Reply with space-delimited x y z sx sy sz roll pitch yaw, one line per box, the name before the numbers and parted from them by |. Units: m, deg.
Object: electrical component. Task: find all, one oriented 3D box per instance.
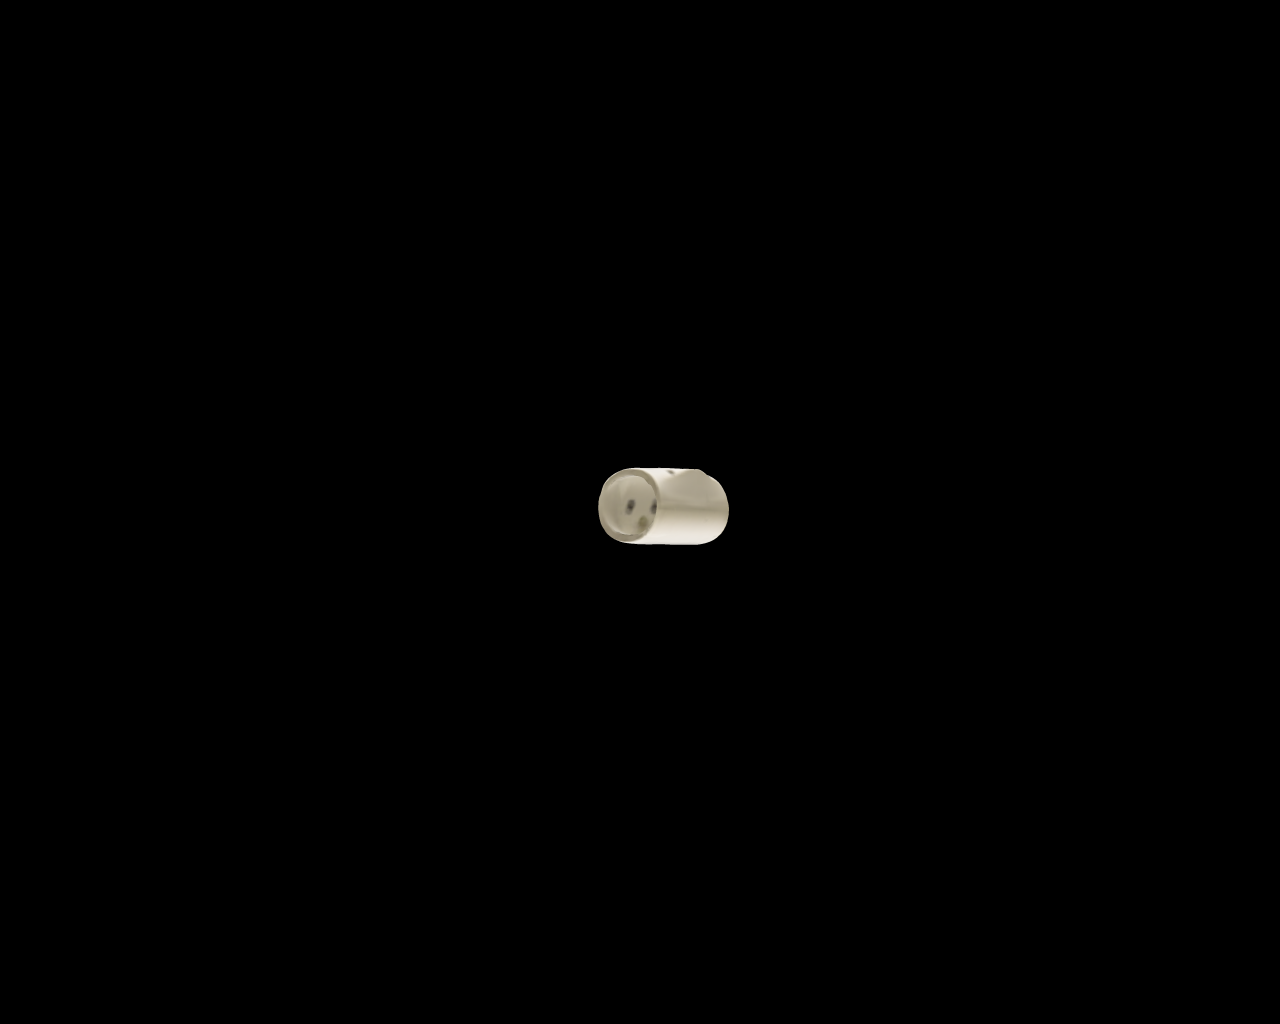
electrical component | 0.001 -0.003 0.650 0.079 0.043 0.077 -2 -3 36
